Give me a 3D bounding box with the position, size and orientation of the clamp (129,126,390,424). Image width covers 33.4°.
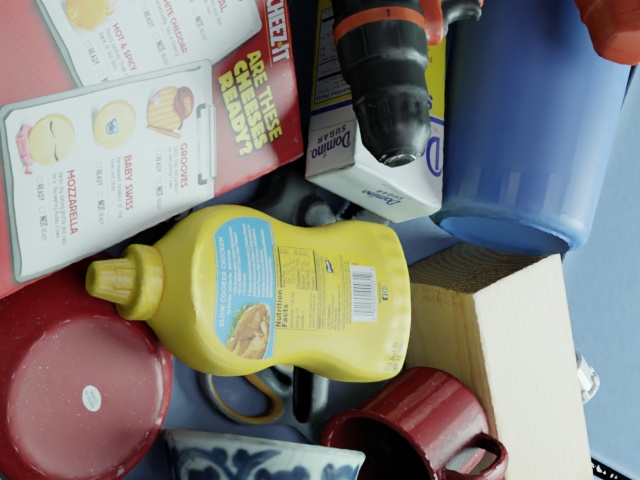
[{"bbox_3d":[-0.005,0.001,0.690,0.209,0.036,0.164,-47,110,-28],"label":"clamp"}]

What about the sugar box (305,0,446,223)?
[{"bbox_3d":[0.039,-0.108,0.675,0.093,0.048,0.176,23,61,-45],"label":"sugar box"}]

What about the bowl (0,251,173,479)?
[{"bbox_3d":[-0.140,0.083,0.593,0.161,0.055,0.162,-5,99,-37],"label":"bowl"}]

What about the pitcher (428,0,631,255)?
[{"bbox_3d":[0.154,-0.115,0.730,0.149,0.145,0.243,14,79,-7],"label":"pitcher"}]

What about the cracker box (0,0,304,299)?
[{"bbox_3d":[-0.116,-0.087,0.562,0.213,0.072,0.164,-29,129,-32],"label":"cracker box"}]

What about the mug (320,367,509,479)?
[{"bbox_3d":[0.069,0.138,0.707,0.081,0.117,0.093,-31,118,-47],"label":"mug"}]

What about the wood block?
[{"bbox_3d":[0.127,0.113,0.778,0.090,0.090,0.206,-23,109,-33],"label":"wood block"}]

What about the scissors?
[{"bbox_3d":[0.002,0.109,0.728,0.201,0.016,0.096,34,75,-35],"label":"scissors"}]

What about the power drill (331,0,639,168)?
[{"bbox_3d":[0.098,-0.134,0.615,0.187,0.057,0.184,-5,74,-10],"label":"power drill"}]

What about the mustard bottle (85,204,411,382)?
[{"bbox_3d":[-0.039,0.030,0.607,0.191,0.058,0.096,7,76,-32],"label":"mustard bottle"}]
